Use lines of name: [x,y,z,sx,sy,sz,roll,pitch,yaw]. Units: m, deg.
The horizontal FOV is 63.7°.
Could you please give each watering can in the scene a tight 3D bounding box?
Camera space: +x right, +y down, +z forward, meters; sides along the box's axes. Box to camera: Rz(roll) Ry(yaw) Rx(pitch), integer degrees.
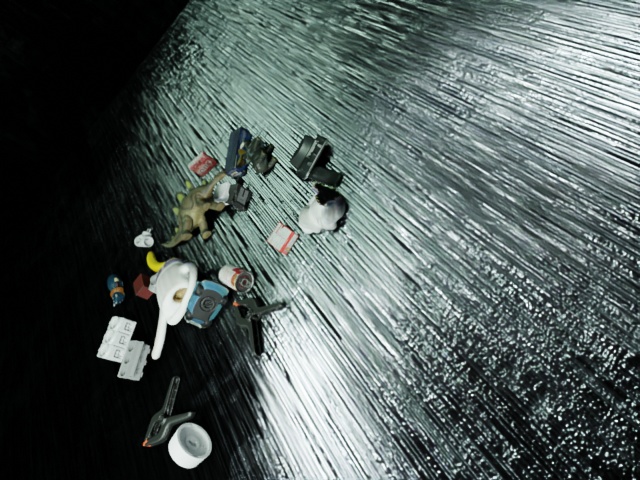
watering can: [-0.508,0.210,1.745,0.344,0.103,0.228,-59,36,15]

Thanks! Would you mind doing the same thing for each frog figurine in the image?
frog figurine: [0.005,-0.075,1.491,0.140,0.123,0.156,54,140,38]
